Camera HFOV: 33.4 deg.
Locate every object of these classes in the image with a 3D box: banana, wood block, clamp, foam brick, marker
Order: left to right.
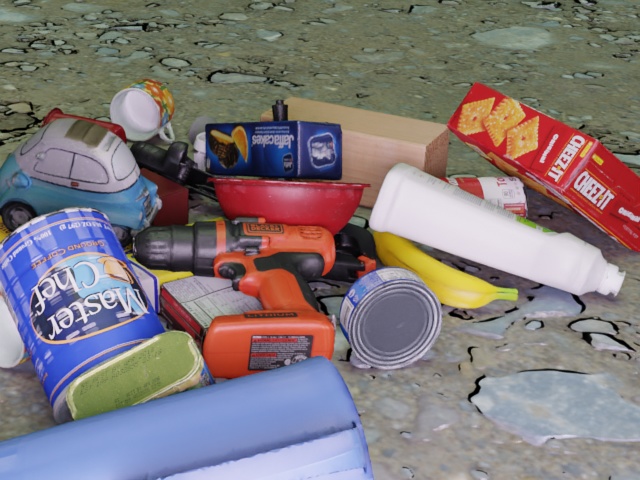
[{"bbox_3d":[-0.186,-0.038,1.153,0.078,0.053,0.051,25,34,36],"label":"foam brick"},{"bbox_3d":[-0.147,-0.071,1.201,0.164,0.036,0.210,33,-11,-35],"label":"clamp"},{"bbox_3d":[-0.043,-0.100,1.224,0.020,0.121,0.020,-3,-1,0],"label":"marker"},{"bbox_3d":[-0.007,0.001,1.109,0.120,0.039,0.172,-25,35,-16],"label":"clamp"},{"bbox_3d":[0.040,-0.101,1.264,0.206,0.090,0.090,13,27,21],"label":"wood block"},{"bbox_3d":[0.105,0.027,1.073,0.069,0.037,0.198,2,21,-42],"label":"banana"}]

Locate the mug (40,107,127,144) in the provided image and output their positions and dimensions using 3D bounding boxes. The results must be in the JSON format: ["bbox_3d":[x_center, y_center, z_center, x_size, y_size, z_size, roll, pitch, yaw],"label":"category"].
[{"bbox_3d":[-0.276,-0.091,1.227,0.081,0.093,0.117,11,57,5],"label":"mug"}]

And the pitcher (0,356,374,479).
[{"bbox_3d":[-0.092,0.157,0.663,0.242,0.149,0.145,-10,34,-18],"label":"pitcher"}]

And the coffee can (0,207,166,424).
[{"bbox_3d":[-0.182,0.060,0.828,0.102,0.103,0.140,-15,61,-32],"label":"coffee can"}]

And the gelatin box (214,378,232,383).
[{"bbox_3d":[-0.081,0.134,0.833,0.073,0.030,0.089,21,31,33],"label":"gelatin box"}]

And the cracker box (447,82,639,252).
[{"bbox_3d":[0.264,-0.083,1.193,0.164,0.072,0.214,30,8,-37],"label":"cracker box"}]

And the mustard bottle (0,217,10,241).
[{"bbox_3d":[-0.279,0.001,1.055,0.096,0.058,0.191,24,32,34],"label":"mustard bottle"}]

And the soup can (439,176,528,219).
[{"bbox_3d":[0.168,-0.035,1.167,0.102,0.068,0.068,-2,26,-11],"label":"soup can"}]

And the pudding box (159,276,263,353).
[{"bbox_3d":[-0.078,0.062,0.973,0.113,0.039,0.090,-15,34,-29],"label":"pudding box"}]

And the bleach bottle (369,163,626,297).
[{"bbox_3d":[0.180,-0.002,1.064,0.251,0.068,0.102,22,15,8],"label":"bleach bottle"}]

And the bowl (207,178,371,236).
[{"bbox_3d":[-0.031,-0.032,1.046,0.162,0.055,0.162,3,3,0],"label":"bowl"}]

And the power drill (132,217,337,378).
[{"bbox_3d":[-0.067,0.041,0.910,0.184,0.057,0.187,0,31,-9],"label":"power drill"}]

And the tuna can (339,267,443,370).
[{"bbox_3d":[0.061,0.067,0.923,0.086,0.086,0.034,-5,25,-16],"label":"tuna can"}]

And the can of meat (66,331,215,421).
[{"bbox_3d":[-0.118,0.121,0.754,0.102,0.084,0.057,-28,45,-10],"label":"can of meat"}]

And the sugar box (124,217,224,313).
[{"bbox_3d":[-0.153,0.028,1.027,0.175,0.048,0.093,-12,29,-30],"label":"sugar box"}]
